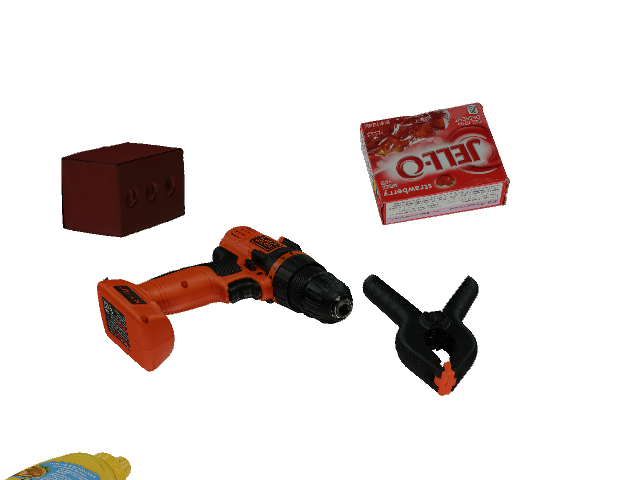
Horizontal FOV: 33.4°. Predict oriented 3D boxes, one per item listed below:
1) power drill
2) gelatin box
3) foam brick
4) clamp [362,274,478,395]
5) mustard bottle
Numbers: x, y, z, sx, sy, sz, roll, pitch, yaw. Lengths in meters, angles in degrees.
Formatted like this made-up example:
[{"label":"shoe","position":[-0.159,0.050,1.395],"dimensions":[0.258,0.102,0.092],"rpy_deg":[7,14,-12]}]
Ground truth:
[{"label":"power drill","position":[-0.087,0.052,0.944],"dimensions":[0.187,0.057,0.185],"rpy_deg":[-19,26,-30]},{"label":"gelatin box","position":[0.077,-0.054,0.735],"dimensions":[0.089,0.073,0.030],"rpy_deg":[-10,-36,-3]},{"label":"foam brick","position":[-0.140,-0.038,0.764],"dimensions":[0.051,0.053,0.078],"rpy_deg":[9,18,27]},{"label":"clamp","position":[0.119,0.085,1.056],"dimensions":[0.120,0.039,0.171],"rpy_deg":[-9,38,-10]},{"label":"mustard bottle","position":[-0.219,0.215,0.853],"dimensions":[0.096,0.058,0.191],"rpy_deg":[7,15,28]}]
